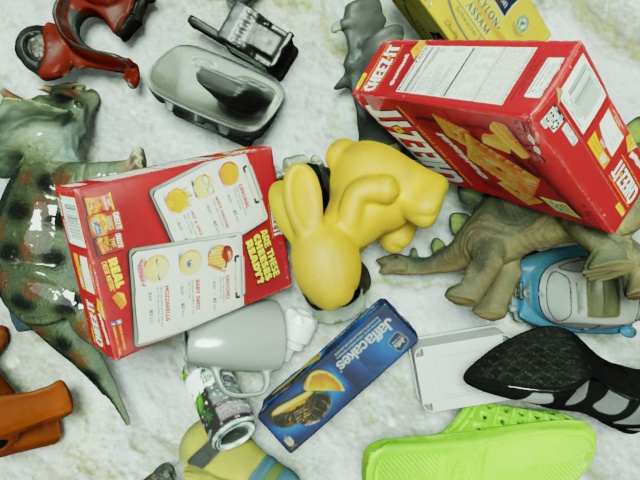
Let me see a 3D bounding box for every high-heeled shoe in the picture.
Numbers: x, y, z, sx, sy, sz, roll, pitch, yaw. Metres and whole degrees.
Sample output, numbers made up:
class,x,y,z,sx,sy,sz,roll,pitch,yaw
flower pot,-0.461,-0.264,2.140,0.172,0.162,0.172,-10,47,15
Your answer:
class,x,y,z,sx,sy,sz,roll,pitch,yaw
high-heeled shoe,0.275,0.172,0.599,0.249,0.086,0.145,-3,129,0

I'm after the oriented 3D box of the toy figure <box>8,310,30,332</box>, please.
class,x,y,z,sx,sy,sz,roll,pitch,yaw
toy figure,-0.357,0.032,0.648,0.064,0.058,0.154,-12,87,-3

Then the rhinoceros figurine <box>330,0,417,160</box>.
class,x,y,z,sx,sy,sz,roll,pitch,yaw
rhinoceros figurine,0.068,-0.169,0.601,0.073,0.112,0.190,-19,108,-25

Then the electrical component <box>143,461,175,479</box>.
class,x,y,z,sx,sy,sz,roll,pitch,yaw
electrical component,-0.170,0.315,0.641,0.045,0.078,0.102,-34,88,-8

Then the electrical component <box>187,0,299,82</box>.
class,x,y,z,sx,sy,sz,roll,pitch,yaw
electrical component,-0.087,-0.236,0.618,0.119,0.075,0.047,32,94,4

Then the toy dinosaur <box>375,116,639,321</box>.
class,x,y,z,sx,sy,sz,roll,pitch,yaw
toy dinosaur,0.264,-0.042,0.528,0.472,0.105,0.198,-16,59,30

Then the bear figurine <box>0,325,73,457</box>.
class,x,y,z,sx,sy,sz,roll,pitch,yaw
bear figurine,-0.393,0.155,0.639,0.196,0.132,0.120,57,132,28

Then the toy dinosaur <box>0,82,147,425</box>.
class,x,y,z,sx,sy,sz,roll,pitch,yaw
toy dinosaur,-0.289,0.008,0.591,0.192,0.131,0.404,4,88,-9

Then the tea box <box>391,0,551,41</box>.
class,x,y,z,sx,sy,sz,roll,pitch,yaw
tea box,0.157,-0.245,0.572,0.169,0.068,0.098,38,95,-29

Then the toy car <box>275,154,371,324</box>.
class,x,y,z,sx,sy,sz,roll,pitch,yaw
toy car,-0.001,-0.002,0.625,0.073,0.056,0.201,-19,90,-25

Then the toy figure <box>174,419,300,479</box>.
class,x,y,z,sx,sy,sz,roll,pitch,yaw
toy figure,-0.084,0.276,0.624,0.180,0.089,0.082,23,137,14

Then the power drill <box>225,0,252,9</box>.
class,x,y,z,sx,sy,sz,roll,pitch,yaw
power drill,0.015,-0.346,0.612,0.207,0.086,0.232,20,93,8

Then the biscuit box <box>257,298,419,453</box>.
class,x,y,z,sx,sy,sz,roll,pitch,yaw
biscuit box,0.021,0.155,0.634,0.202,0.059,0.063,-42,90,3

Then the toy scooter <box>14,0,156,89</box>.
class,x,y,z,sx,sy,sz,roll,pitch,yaw
toy scooter,-0.249,-0.249,0.620,0.135,0.075,0.184,30,88,-2

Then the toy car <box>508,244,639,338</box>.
class,x,y,z,sx,sy,sz,roll,pitch,yaw
toy car,0.298,0.054,0.597,0.162,0.103,0.109,-1,91,0

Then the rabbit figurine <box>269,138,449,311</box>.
class,x,y,z,sx,sy,sz,roll,pitch,yaw
rabbit figurine,0.026,-0.017,0.541,0.162,0.122,0.173,35,70,-12

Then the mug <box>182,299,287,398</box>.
class,x,y,z,sx,sy,sz,roll,pitch,yaw
mug,-0.100,0.122,0.606,0.107,0.081,0.109,3,73,-21

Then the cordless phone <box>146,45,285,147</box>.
class,x,y,z,sx,sy,sz,roll,pitch,yaw
cordless phone,-0.122,-0.162,0.566,0.147,0.184,0.088,24,98,1
